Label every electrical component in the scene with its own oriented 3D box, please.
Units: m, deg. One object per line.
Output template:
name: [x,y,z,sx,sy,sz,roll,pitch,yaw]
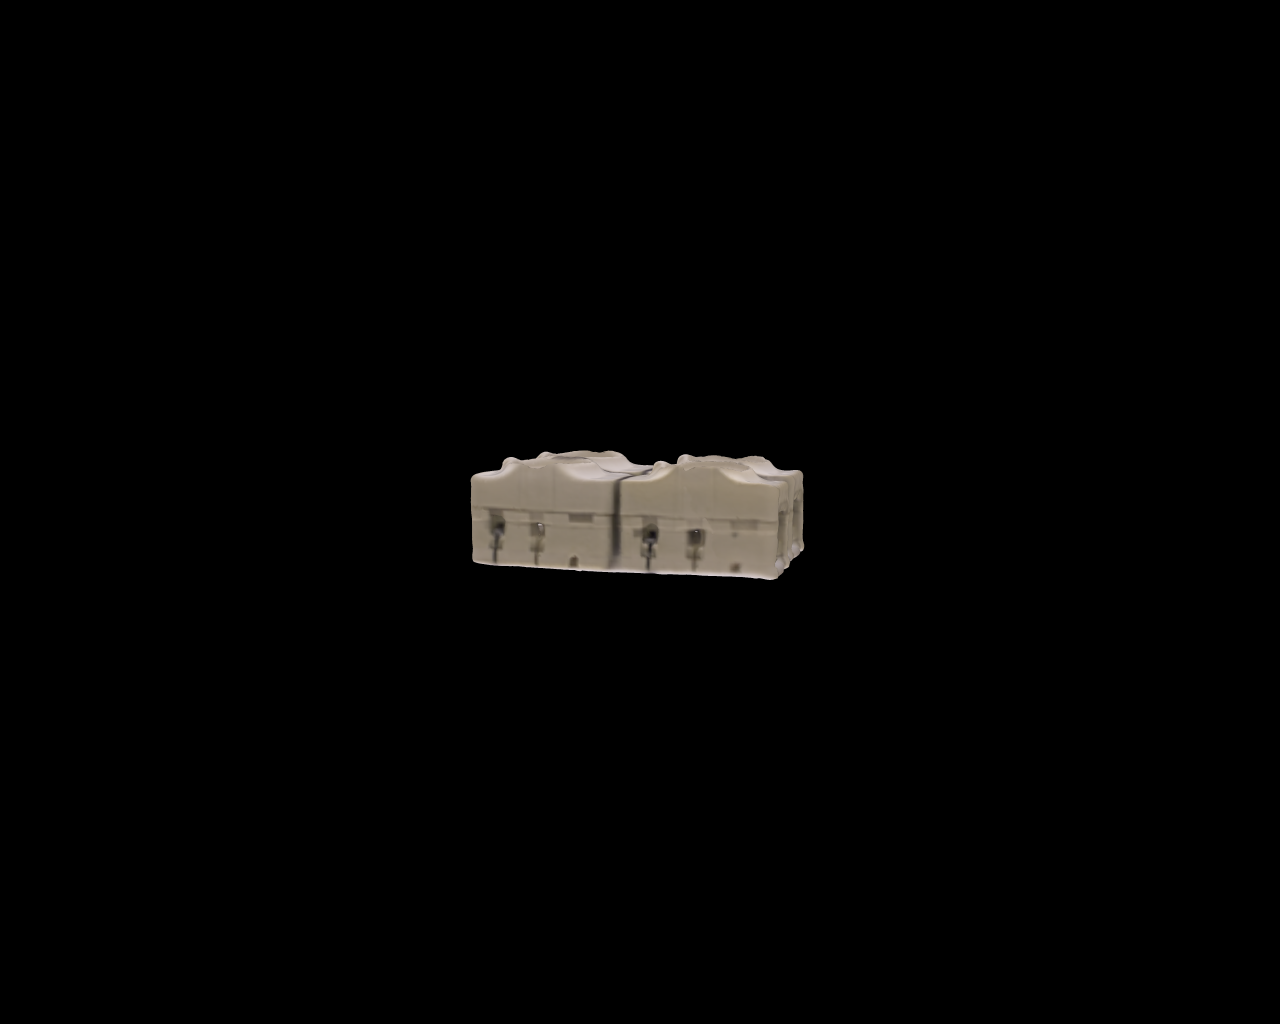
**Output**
electrical component: [0.001,-0.003,0.650,0.186,0.060,0.105,2,8,18]
